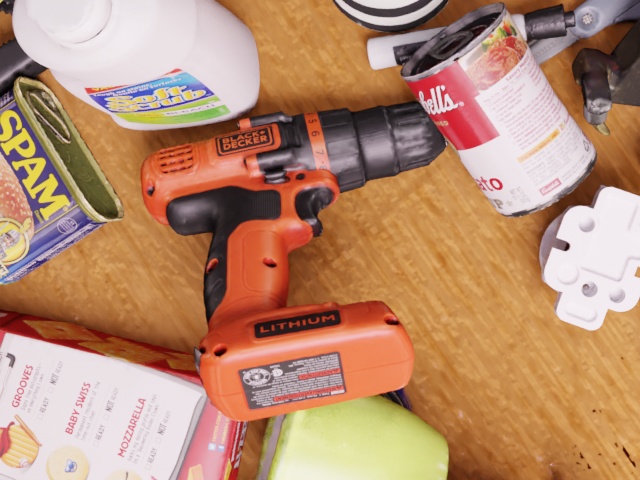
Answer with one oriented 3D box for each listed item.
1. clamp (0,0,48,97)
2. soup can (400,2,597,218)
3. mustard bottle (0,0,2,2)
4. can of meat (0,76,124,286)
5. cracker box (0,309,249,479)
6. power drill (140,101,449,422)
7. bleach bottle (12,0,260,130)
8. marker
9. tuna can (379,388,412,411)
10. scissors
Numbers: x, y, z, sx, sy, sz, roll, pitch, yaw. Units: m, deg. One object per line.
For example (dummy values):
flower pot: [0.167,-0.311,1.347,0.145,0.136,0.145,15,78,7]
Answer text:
clamp: [-0.251,-0.116,0.659,0.210,0.036,0.164,2,82,3]
soup can: [0.101,-0.072,0.598,0.068,0.068,0.102,-36,108,7]
mustard bottle: [-0.254,-0.219,0.637,0.096,0.058,0.191,-16,73,-6]
can of meat: [-0.184,-0.034,0.653,0.084,0.057,0.102,-32,88,10]
cracker box: [-0.158,0.137,0.649,0.214,0.072,0.164,13,93,7]
power drill: [-0.004,0.001,0.584,0.184,0.187,0.057,-13,134,1]
bleach bottle: [-0.097,-0.099,0.541,0.102,0.250,0.068,-4,92,6]
marker: [0.088,-0.119,0.626,0.121,0.020,0.020,-7,92,15]
tuna can: [0.014,0.114,0.646,0.086,0.033,0.086,0,92,6]
scissors: [0.176,-0.121,0.627,0.096,0.016,0.202,42,96,4]
